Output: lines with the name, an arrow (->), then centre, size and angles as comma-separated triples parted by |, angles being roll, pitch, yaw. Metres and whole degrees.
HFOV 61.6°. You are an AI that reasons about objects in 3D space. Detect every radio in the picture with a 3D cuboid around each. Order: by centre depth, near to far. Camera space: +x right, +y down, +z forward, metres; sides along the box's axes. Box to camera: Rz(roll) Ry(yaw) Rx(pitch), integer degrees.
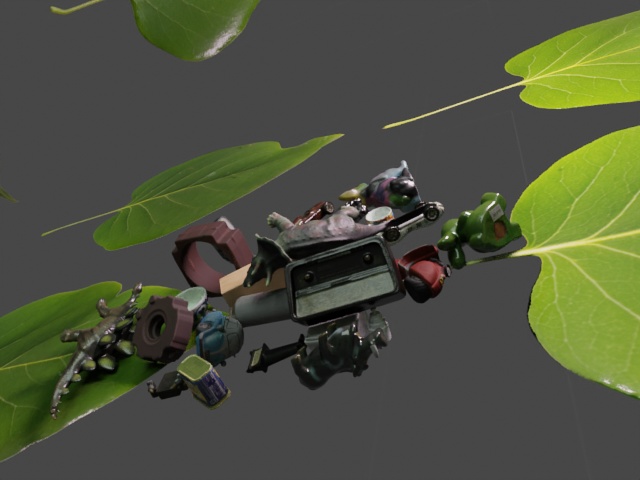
radio -> 0.047, 0.083, 1.090 | 0.230, 0.073, 0.131 | -17, 68, 13

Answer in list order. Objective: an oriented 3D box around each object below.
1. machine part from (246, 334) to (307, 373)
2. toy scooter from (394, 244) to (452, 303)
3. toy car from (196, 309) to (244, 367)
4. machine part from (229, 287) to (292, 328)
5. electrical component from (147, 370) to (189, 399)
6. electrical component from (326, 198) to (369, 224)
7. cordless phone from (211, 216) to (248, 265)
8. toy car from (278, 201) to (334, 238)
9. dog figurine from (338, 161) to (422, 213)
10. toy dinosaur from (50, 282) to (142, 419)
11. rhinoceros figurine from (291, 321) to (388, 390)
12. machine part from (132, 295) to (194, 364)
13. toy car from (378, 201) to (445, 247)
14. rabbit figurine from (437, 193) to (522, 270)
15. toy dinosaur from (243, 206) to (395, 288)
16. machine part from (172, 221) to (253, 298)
machine part -> -0.093, 0.243, 1.156 | 0.139, 0.039, 0.084 | -22, 19, 10
toy scooter -> 0.226, 0.063, 1.173 | 0.135, 0.075, 0.184 | -30, 22, -13
toy car -> -0.228, 0.227, 1.244 | 0.103, 0.109, 0.162 | 0, 17, -1
machine part -> -0.114, 0.159, 1.280 | 0.243, 0.079, 0.079 | -13, 29, 21
electrical component -> -0.336, 0.321, 1.207 | 0.102, 0.045, 0.078 | -14, 30, 21
electrical component -> 0.055, -0.051, 1.494 | 0.115, 0.058, 0.134 | -40, 7, -35
cordless phone -> -0.258, 0.018, 1.574 | 0.089, 0.146, 0.184 | -39, 28, -9
toy car -> -0.041, -0.047, 1.479 | 0.089, 0.053, 0.202 | -18, 18, 48
dog figurine -> 0.166, -0.120, 1.522 | 0.219, 0.108, 0.192 | -24, 29, 12
toy dinosaur -> -0.597, 0.278, 1.445 | 0.199, 0.104, 0.471 | -6, 37, 27
rhinoceros figurine -> 0.036, 0.218, 1.019 | 0.190, 0.112, 0.073 | -33, -3, 12
machine part -> -0.394, 0.220, 1.338 | 0.179, 0.056, 0.179 | -14, 64, 30
toy car -> 0.226, -0.042, 1.382 | 0.202, 0.056, 0.074 | -27, 20, -6
rabbit figurine -> 0.335, -0.007, 1.200 | 0.159, 0.121, 0.170 | -46, 15, -23
toy dinosaur -> 0.004, 0.000, 1.249 | 0.405, 0.131, 0.192 | -14, 25, -6
machine part -> -0.287, 0.053, 1.475 | 0.201, 0.201, 0.087 | -10, 27, 28
